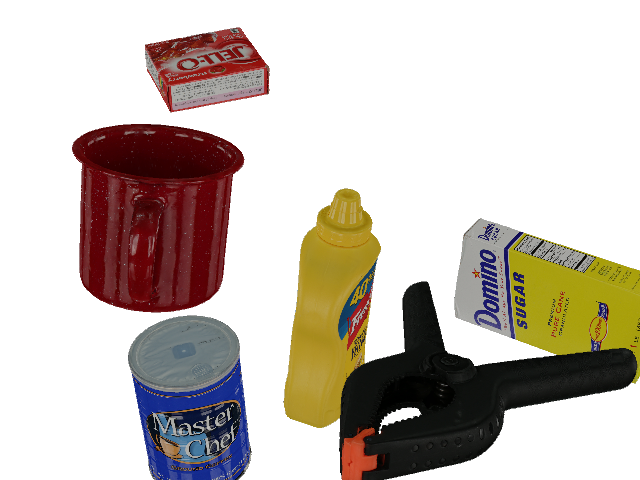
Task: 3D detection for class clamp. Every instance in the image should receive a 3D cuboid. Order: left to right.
[{"bbox_3d":[0.070,0.083,0.644,0.165,0.036,0.209,21,30,39],"label":"clamp"}]

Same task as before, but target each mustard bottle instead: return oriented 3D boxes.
[{"bbox_3d":[0.011,0.045,0.824,0.058,0.192,0.096,17,35,16],"label":"mustard bottle"}]

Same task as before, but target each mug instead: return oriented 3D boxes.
[{"bbox_3d":[-0.091,-0.007,0.586,0.093,0.081,0.117,4,23,-7],"label":"mug"}]

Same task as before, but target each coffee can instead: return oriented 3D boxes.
[{"bbox_3d":[-0.122,0.157,1.017,0.103,0.140,0.103,-2,34,1],"label":"coffee can"}]

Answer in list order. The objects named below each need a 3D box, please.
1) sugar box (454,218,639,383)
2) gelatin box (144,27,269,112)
[{"bbox_3d":[0.208,0.052,0.947,0.176,0.093,0.048,17,34,24],"label":"sugar box"},{"bbox_3d":[-0.096,-0.145,0.898,0.089,0.030,0.073,-14,41,-16],"label":"gelatin box"}]
